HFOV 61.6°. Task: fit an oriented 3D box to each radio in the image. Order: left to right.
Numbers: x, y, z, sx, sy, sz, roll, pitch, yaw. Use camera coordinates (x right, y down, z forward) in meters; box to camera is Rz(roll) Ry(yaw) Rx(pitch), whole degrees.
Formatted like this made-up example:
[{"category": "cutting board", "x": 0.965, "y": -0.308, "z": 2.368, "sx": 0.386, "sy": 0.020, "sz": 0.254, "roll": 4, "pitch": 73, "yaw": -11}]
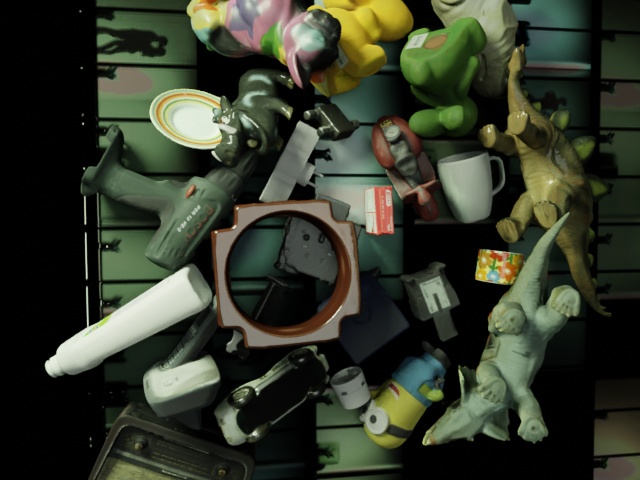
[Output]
[{"category": "radio", "x": -0.218, "y": 0.345, "z": 0.823, "sx": 0.229, "sy": 0.073, "sz": 0.131, "roll": 22, "pitch": 90, "yaw": -9}]

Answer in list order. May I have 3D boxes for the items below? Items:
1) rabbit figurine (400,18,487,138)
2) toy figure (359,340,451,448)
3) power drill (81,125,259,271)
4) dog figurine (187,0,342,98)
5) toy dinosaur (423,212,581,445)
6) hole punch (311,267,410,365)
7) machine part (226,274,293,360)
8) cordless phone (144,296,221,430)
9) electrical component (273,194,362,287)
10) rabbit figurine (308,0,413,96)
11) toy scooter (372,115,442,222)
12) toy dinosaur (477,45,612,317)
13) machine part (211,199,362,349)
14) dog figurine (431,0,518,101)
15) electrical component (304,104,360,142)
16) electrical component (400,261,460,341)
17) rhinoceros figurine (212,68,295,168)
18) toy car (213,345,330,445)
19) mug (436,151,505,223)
[{"category": "rabbit figurine", "x": 0.200, "y": -0.223, "z": 0.819, "sx": 0.170, "sy": 0.121, "sz": 0.159, "roll": 56, "pitch": 42, "yaw": -36}, {"category": "toy figure", "x": 0.142, "y": 0.253, "z": 0.867, "sx": 0.089, "sy": 0.082, "sz": 0.180, "roll": 44, "pitch": 84, "yaw": -5}, {"category": "power drill", "x": -0.229, "y": -0.086, "z": 0.806, "sx": 0.207, "sy": 0.086, "sz": 0.232, "roll": 30, "pitch": 80, "yaw": -15}, {"category": "dog figurine", "x": -0.070, "y": -0.280, "z": 0.754, "sx": 0.191, "sy": 0.108, "sz": 0.219, "roll": -34, "pitch": 76, "yaw": 25}, {"category": "toy dinosaur", "x": 0.298, "y": 0.158, "z": 0.827, "sx": 0.131, "sy": 0.192, "sz": 0.404, "roll": 23, "pitch": 92, "yaw": 3}, {"category": "hole punch", "x": 0.067, "y": 0.122, "z": 0.848, "sx": 0.142, "sy": 0.092, "sz": 0.115, "roll": -36, "pitch": 93, "yaw": -1}, {"category": "machine part", "x": -0.095, "y": 0.119, "z": 0.836, "sx": 0.039, "sy": 0.084, "sz": 0.139, "roll": 25, "pitch": 76, "yaw": 25}, {"category": "cordless phone", "x": -0.173, "y": 0.164, "z": 0.787, "sx": 0.088, "sy": 0.147, "sz": 0.184, "roll": 34, "pitch": 85, "yaw": -21}, {"category": "electrical component", "x": -0.002, "y": -0.003, "z": 0.847, "sx": 0.115, "sy": 0.058, "sz": 0.134, "roll": 17, "pitch": 91, "yaw": -10}, {"category": "rabbit figurine", "x": 0.062, "y": -0.327, "z": 0.830, "sx": 0.173, "sy": 0.122, "sz": 0.162, "roll": -32, "pitch": 87, "yaw": -19}, {"category": "toy scooter", "x": 0.136, "y": -0.107, "z": 0.820, "sx": 0.075, "sy": 0.135, "sz": 0.183, "roll": -27, "pitch": 97, "yaw": 11}, {"category": "toy dinosaur", "x": 0.373, "y": -0.071, "z": 0.844, "sx": 0.198, "sy": 0.105, "sz": 0.470, "roll": -23, "pitch": 103, "yaw": -32}, {"category": "machine part", "x": -0.049, "y": 0.046, "z": 0.766, "sx": 0.201, "sy": 0.087, "sz": 0.201, "roll": -5, "pitch": 89, "yaw": -10}, {"category": "dog figurine", "x": 0.237, "y": -0.325, "z": 0.854, "sx": 0.173, "sy": 0.121, "sz": 0.190, "roll": 15, "pitch": 110, "yaw": 24}, {"category": "electrical component", "x": 0.021, "y": -0.187, "z": 0.843, "sx": 0.094, "sy": 0.021, "sz": 0.063, "roll": -22, "pitch": 70, "yaw": -42}, {"category": "electrical component", "x": 0.188, "y": 0.102, "z": 0.882, "sx": 0.075, "sy": 0.048, "sz": 0.119, "roll": -26, "pitch": 96, "yaw": -6}, {"category": "rhinoceros figurine", "x": -0.097, "y": -0.181, "z": 0.776, "sx": 0.112, "sy": 0.073, "sz": 0.190, "roll": 19, "pitch": 53, "yaw": -9}, {"category": "toy car", "x": -0.067, "y": 0.234, "z": 0.825, "sx": 0.202, "sy": 0.056, "sz": 0.073, "roll": -28, "pitch": 100, "yaw": -34}, {"category": "mug", "x": 0.249, "y": -0.087, "z": 0.873, "sx": 0.109, "sy": 0.081, "sz": 0.107, "roll": -16, "pitch": 105, "yaw": -16}]
